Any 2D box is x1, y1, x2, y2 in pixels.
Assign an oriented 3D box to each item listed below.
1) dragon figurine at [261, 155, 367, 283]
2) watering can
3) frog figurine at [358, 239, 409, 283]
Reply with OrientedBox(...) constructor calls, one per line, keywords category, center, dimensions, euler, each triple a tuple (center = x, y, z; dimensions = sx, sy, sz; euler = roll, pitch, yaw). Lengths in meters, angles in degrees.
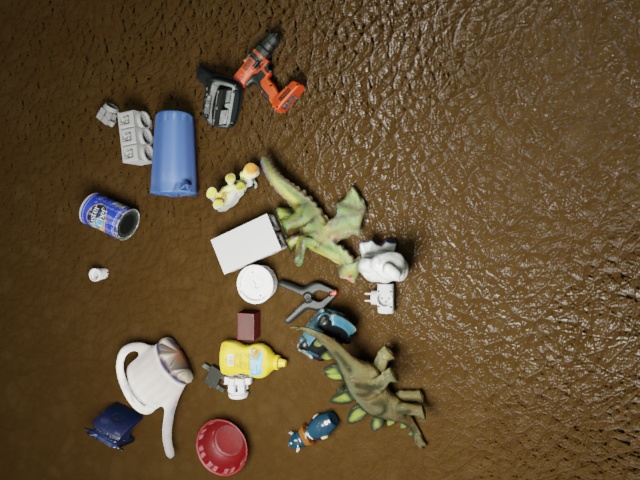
OrientedBox(category="dragon figurine", center=(0.004, -0.071, 1.401), dimensions=(0.243, 0.122, 0.411), euler=(-18, 87, -2))
OrientedBox(category="watering can", center=(-0.461, 0.438, 1.507), dimensions=(0.223, 0.104, 0.350), euler=(-39, 79, 12))
OrientedBox(category="frog figurine", center=(0.167, 0.072, 1.301), dimensions=(0.136, 0.162, 0.121), euler=(20, 111, -26))
